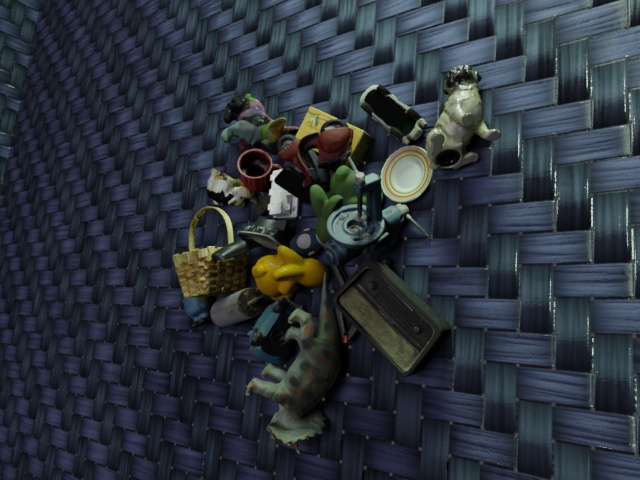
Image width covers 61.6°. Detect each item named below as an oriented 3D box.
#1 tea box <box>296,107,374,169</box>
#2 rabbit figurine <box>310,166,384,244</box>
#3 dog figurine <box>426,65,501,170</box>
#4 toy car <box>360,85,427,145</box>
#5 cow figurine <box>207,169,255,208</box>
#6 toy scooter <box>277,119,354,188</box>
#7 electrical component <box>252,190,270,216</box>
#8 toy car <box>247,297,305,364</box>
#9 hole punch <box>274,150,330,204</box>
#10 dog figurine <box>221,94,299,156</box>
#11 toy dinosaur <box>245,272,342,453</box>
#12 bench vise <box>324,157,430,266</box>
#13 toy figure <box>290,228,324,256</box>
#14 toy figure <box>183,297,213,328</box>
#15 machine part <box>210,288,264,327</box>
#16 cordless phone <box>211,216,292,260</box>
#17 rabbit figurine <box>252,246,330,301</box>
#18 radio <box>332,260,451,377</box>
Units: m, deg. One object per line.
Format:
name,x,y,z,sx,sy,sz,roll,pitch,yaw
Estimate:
tea box,0.033,-0.246,1.314,0.170,0.068,0.098,29,97,26
rabbit figurine,0.048,-0.069,1.210,0.121,0.159,0.170,22,80,31
dog figurine,0.280,-0.260,1.141,0.172,0.121,0.191,-33,42,31
toy car,0.168,-0.293,1.250,0.073,0.056,0.202,-48,55,11
cow figurine,-0.260,-0.133,1.533,0.168,0.068,0.098,30,97,39
toy scooter,-0.004,-0.192,1.227,0.184,0.075,0.135,-15,71,7
electrical component,-0.151,-0.093,1.468,0.063,0.021,0.094,-46,55,20
toy car,-0.114,0.210,1.310,0.103,0.109,0.161,19,81,60
hole punch,-0.035,-0.159,1.328,0.092,0.116,0.142,-60,13,-27
dog figurine,-0.156,-0.322,1.483,0.219,0.108,0.191,-2,74,34
toy dinosaur,-0.024,0.289,1.198,0.192,0.131,0.404,31,93,9
bench vise,0.104,-0.051,1.112,0.224,0.240,0.129,-22,48,-14
toy figure,-0.002,-0.003,1.306,0.155,0.058,0.064,-20,105,31
toy figure,-0.348,0.154,1.520,0.082,0.089,0.180,-18,75,1
machine part,-0.215,0.175,1.380,0.243,0.079,0.079,-24,63,52
cordless phone,-0.169,0.012,1.347,0.147,0.184,0.088,9,116,40
rabbit figurine,-0.065,0.072,1.292,0.173,0.162,0.122,0,65,20
radio,0.148,0.155,1.111,0.230,0.073,0.131,44,105,25
